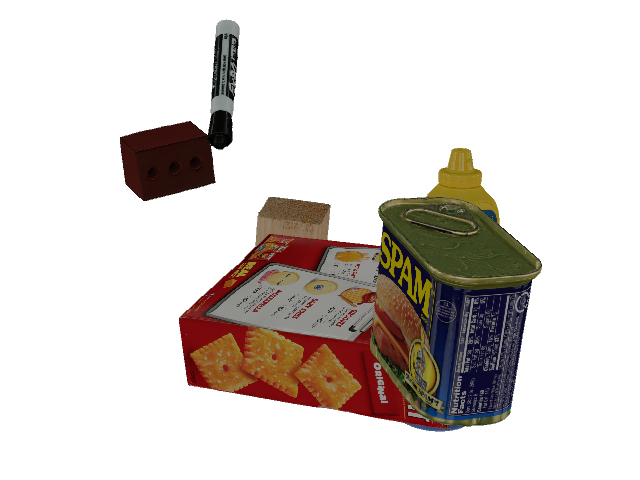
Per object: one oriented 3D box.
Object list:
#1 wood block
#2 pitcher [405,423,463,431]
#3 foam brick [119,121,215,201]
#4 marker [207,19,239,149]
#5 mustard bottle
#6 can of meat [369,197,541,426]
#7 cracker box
[{"bbox_3d":[-0.044,0.053,1.496,0.090,0.206,0.090,8,22,6],"label":"wood block"},{"bbox_3d":[0.133,0.099,1.261,0.149,0.243,0.145,7,19,10],"label":"pitcher"},{"bbox_3d":[-0.151,-0.079,1.051,0.078,0.053,0.051,-17,31,-22],"label":"foam brick"},{"bbox_3d":[-0.074,-0.120,0.820,0.020,0.121,0.020,0,-33,0],"label":"marker"},{"bbox_3d":[0.131,0.007,1.030,0.096,0.192,0.058,-10,18,-36],"label":"mustard bottle"},{"bbox_3d":[0.064,0.035,0.547,0.057,0.084,0.102,-3,24,-17],"label":"can of meat"},{"bbox_3d":[0.022,0.066,0.844,0.214,0.072,0.164,7,26,22],"label":"cracker box"}]
